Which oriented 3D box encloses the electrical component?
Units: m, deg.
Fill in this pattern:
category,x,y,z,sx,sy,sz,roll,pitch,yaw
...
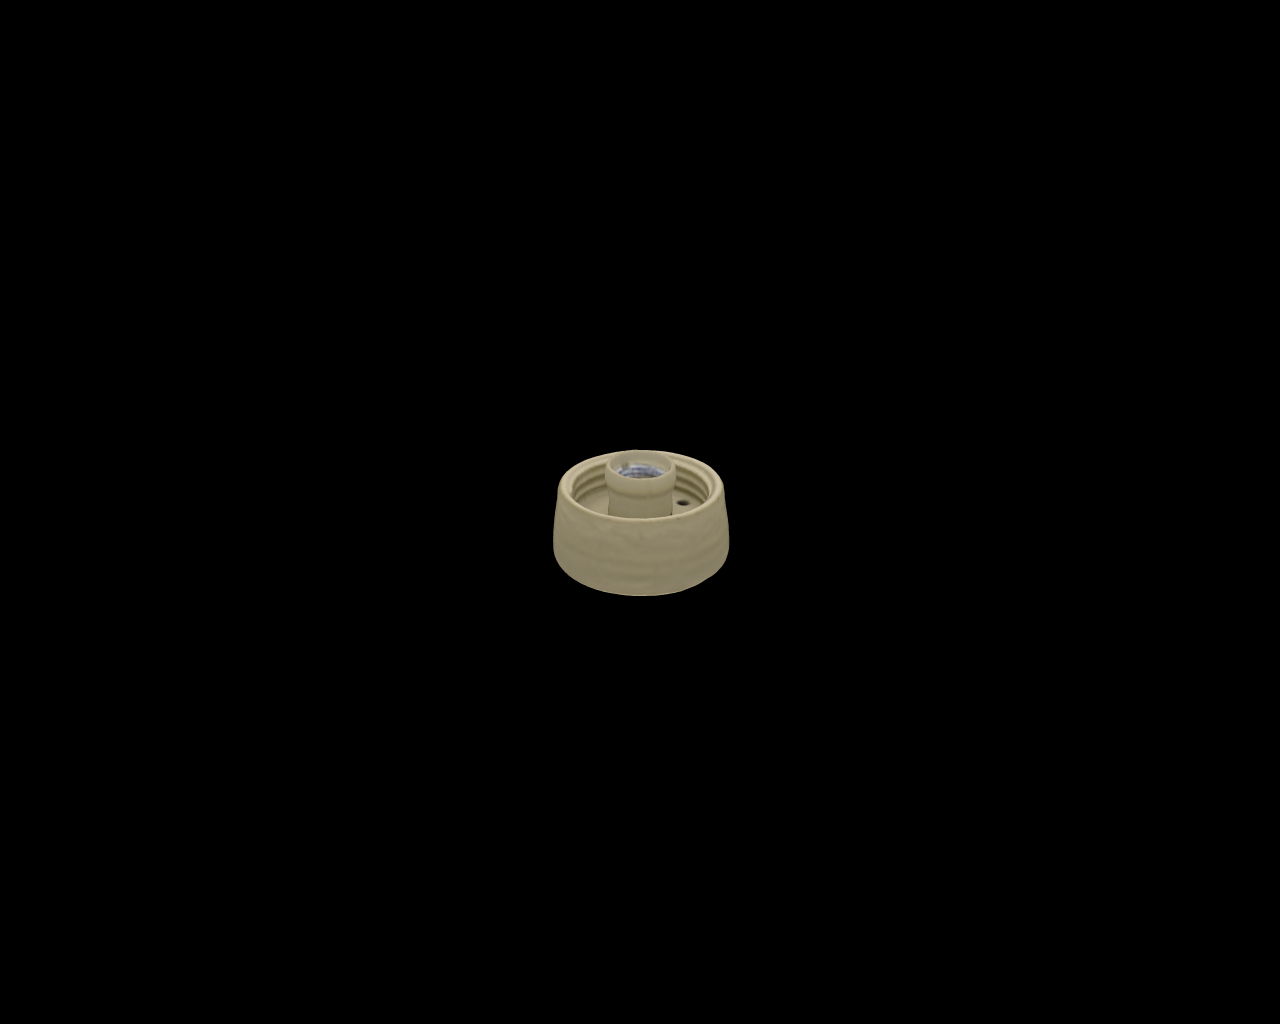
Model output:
category,x,y,z,sx,sy,sz,roll,pitch,yaw
electrical component,0.001,-0.003,0.650,0.108,0.060,0.108,0,28,0
